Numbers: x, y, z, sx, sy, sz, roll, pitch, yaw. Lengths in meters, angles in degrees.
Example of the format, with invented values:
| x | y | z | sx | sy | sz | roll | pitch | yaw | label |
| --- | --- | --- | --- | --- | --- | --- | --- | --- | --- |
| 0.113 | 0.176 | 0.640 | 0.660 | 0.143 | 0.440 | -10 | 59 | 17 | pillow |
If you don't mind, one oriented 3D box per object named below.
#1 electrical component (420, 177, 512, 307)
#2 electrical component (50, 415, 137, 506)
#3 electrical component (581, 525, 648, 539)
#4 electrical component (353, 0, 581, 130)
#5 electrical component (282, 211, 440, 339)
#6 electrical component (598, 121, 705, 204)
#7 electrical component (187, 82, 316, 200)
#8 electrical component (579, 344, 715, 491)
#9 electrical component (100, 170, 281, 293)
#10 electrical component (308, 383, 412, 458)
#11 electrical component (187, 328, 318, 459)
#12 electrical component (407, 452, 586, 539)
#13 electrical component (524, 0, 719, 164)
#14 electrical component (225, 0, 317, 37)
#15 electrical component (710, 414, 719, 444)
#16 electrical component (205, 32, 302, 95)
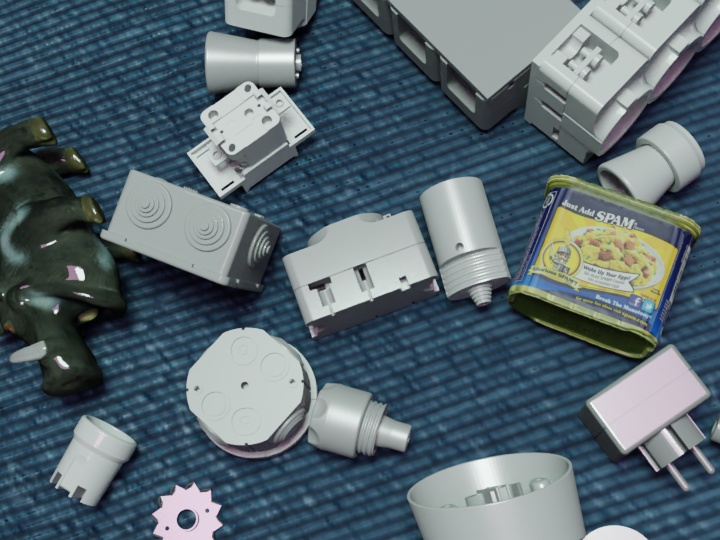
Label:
| x | y | z | sx | sy | sz | roll | pitch | yaw | label |
| --- | --- | --- | --- | --- | --- | --- | --- | --- | --- |
| 0.070 | -0.015 | 0.706 | 0.043 | 0.043 | 0.081 | -15 | 73 | 1 | electrical component |
| -0.172 | 0.122 | 0.690 | 0.040 | 0.040 | 0.046 | 29 | 85 | 13 | electrical component |
| 0.115 | 0.201 | 0.622 | 0.138 | 0.073 | 0.052 | -36 | 74 | -6 | electrical component |
| 0.070 | -0.182 | 0.745 | 0.089 | 0.061 | 0.150 | -40 | 74 | -7 | electrical component |
| 0.000 | 0.000 | 0.704 | 0.089 | 0.050 | 0.055 | -20 | 73 | -1 | electrical component |
| 0.192 | -0.066 | 0.709 | 0.055 | 0.045 | 0.045 | -35 | 74 | -6 | electrical component |
| -0.076 | -0.092 | 0.732 | 0.081 | 0.063 | 0.042 | -37 | 73 | -6 | electrical component |
| 0.185 | 0.098 | 0.660 | 0.066 | 0.047 | 0.076 | -33 | 74 | -5 | electrical component |
| -0.106 | -0.025 | 0.697 | 0.100 | 0.100 | 0.048 | 20 | 89 | 11 | electrical component |
| 0.001 | 0.098 | 0.679 | 0.062 | 0.043 | 0.043 | 15 | 76 | 9 | electrical component |
| -0.069 | 0.078 | 0.687 | 0.080 | 0.051 | 0.080 | -1 | 74 | 5 | electrical component |
| 0.081 | 0.142 | 0.633 | 0.099 | 0.099 | 0.064 | -16 | 79 | 0 | electrical component |
| 0.184 | -0.150 | 0.711 | 0.062 | 0.089 | 0.150 | 42 | 81 | 15 | electrical component |
| -0.057 | -0.207 | 0.756 | 0.050 | 0.055 | 0.089 | 15 | 46 | 10 | electrical component |
| 0.246 | 0.108 | 0.654 | 0.062 | 0.043 | 0.043 | 23 | 77 | 13 | electrical component |
| -0.074 | -0.146 | 0.760 | 0.065 | 0.044 | 0.044 | 0 | 74 | 0 | electrical component |
